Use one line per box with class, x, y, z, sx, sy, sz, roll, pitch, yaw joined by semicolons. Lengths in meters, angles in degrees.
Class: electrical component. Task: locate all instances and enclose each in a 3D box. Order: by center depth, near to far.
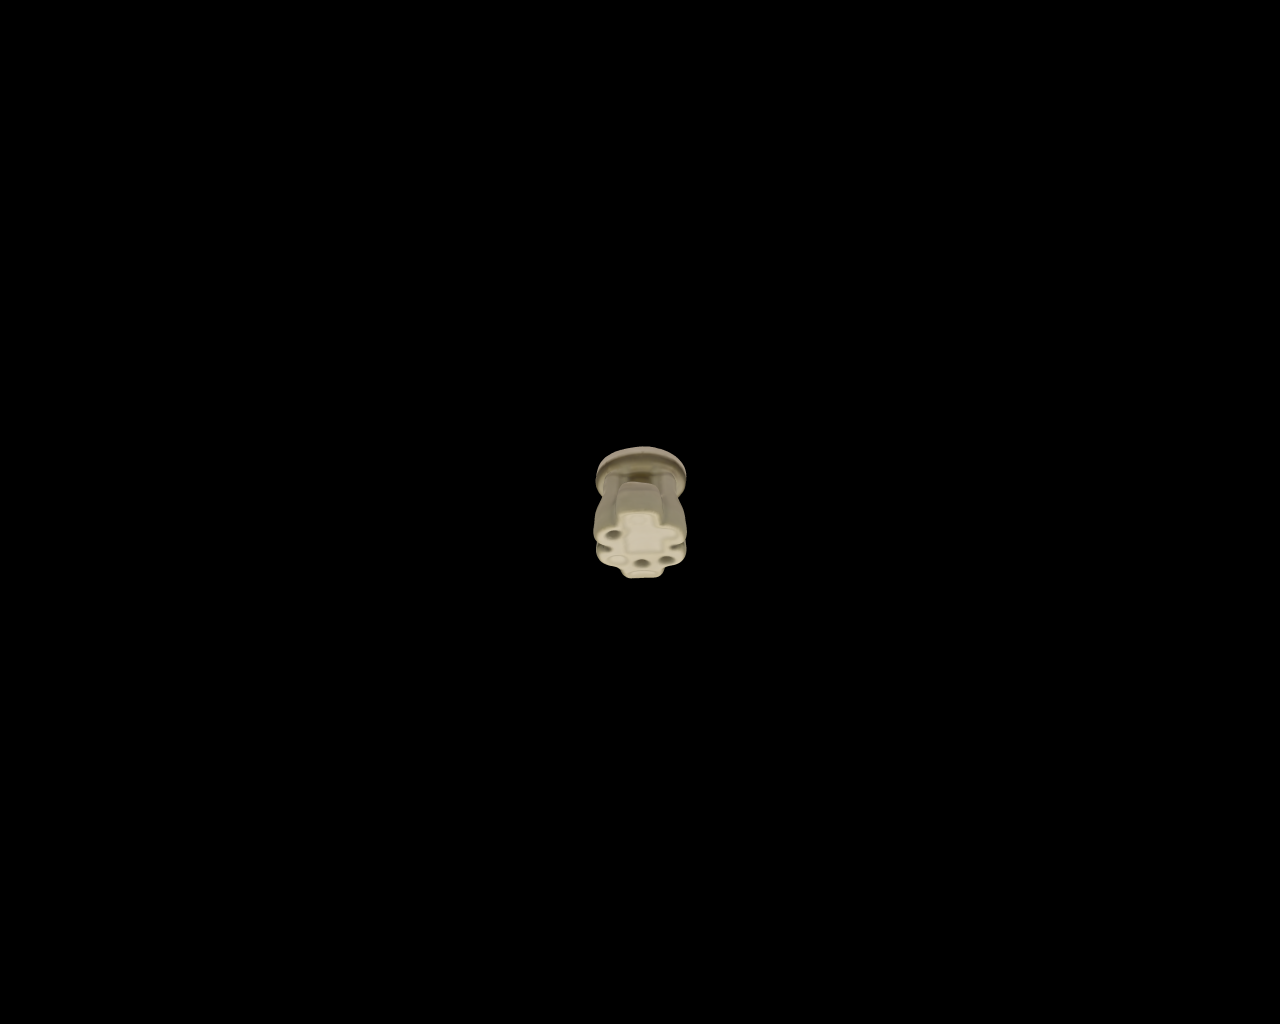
electrical component;0.001;-0.003;0.650;0.058;0.057;0.078;-1;-34;2
